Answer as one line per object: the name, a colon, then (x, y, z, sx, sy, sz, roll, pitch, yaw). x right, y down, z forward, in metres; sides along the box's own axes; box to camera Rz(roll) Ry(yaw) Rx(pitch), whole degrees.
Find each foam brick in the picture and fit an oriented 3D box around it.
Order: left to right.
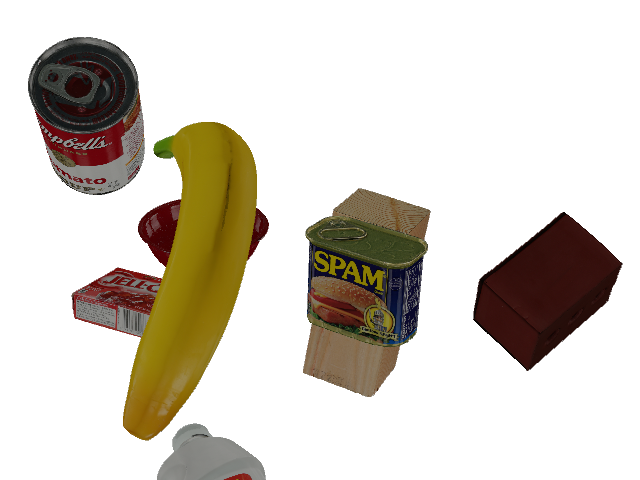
foam brick: (0.142, 0.032, 0.673, 0.078, 0.051, 0.053, -37, -28, -19)

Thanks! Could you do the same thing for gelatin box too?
gelatin box: (-0.175, 0.057, 0.999, 0.089, 0.030, 0.073, 13, 23, 22)

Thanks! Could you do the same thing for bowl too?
bowl: (-0.145, 0.003, 1.331, 0.162, 0.055, 0.162, 1, 28, -1)

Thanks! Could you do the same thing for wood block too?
wood block: (0.052, 0.059, 1.213, 0.090, 0.206, 0.090, 18, 24, 17)

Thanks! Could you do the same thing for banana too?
banana: (-0.059, 0.002, 0.513, 0.037, 0.198, 0.070, 26, -51, -24)

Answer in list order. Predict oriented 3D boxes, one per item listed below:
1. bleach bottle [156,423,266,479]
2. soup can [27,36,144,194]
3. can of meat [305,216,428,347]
bleach bottle: (-0.066, 0.214, 0.716, 0.102, 0.068, 0.251, -13, 33, -15)
soup can: (-0.153, -0.080, 0.711, 0.068, 0.068, 0.102, 0, -21, -7)
can of meat: (0.037, 0.036, 0.905, 0.102, 0.084, 0.057, 17, 30, 28)
